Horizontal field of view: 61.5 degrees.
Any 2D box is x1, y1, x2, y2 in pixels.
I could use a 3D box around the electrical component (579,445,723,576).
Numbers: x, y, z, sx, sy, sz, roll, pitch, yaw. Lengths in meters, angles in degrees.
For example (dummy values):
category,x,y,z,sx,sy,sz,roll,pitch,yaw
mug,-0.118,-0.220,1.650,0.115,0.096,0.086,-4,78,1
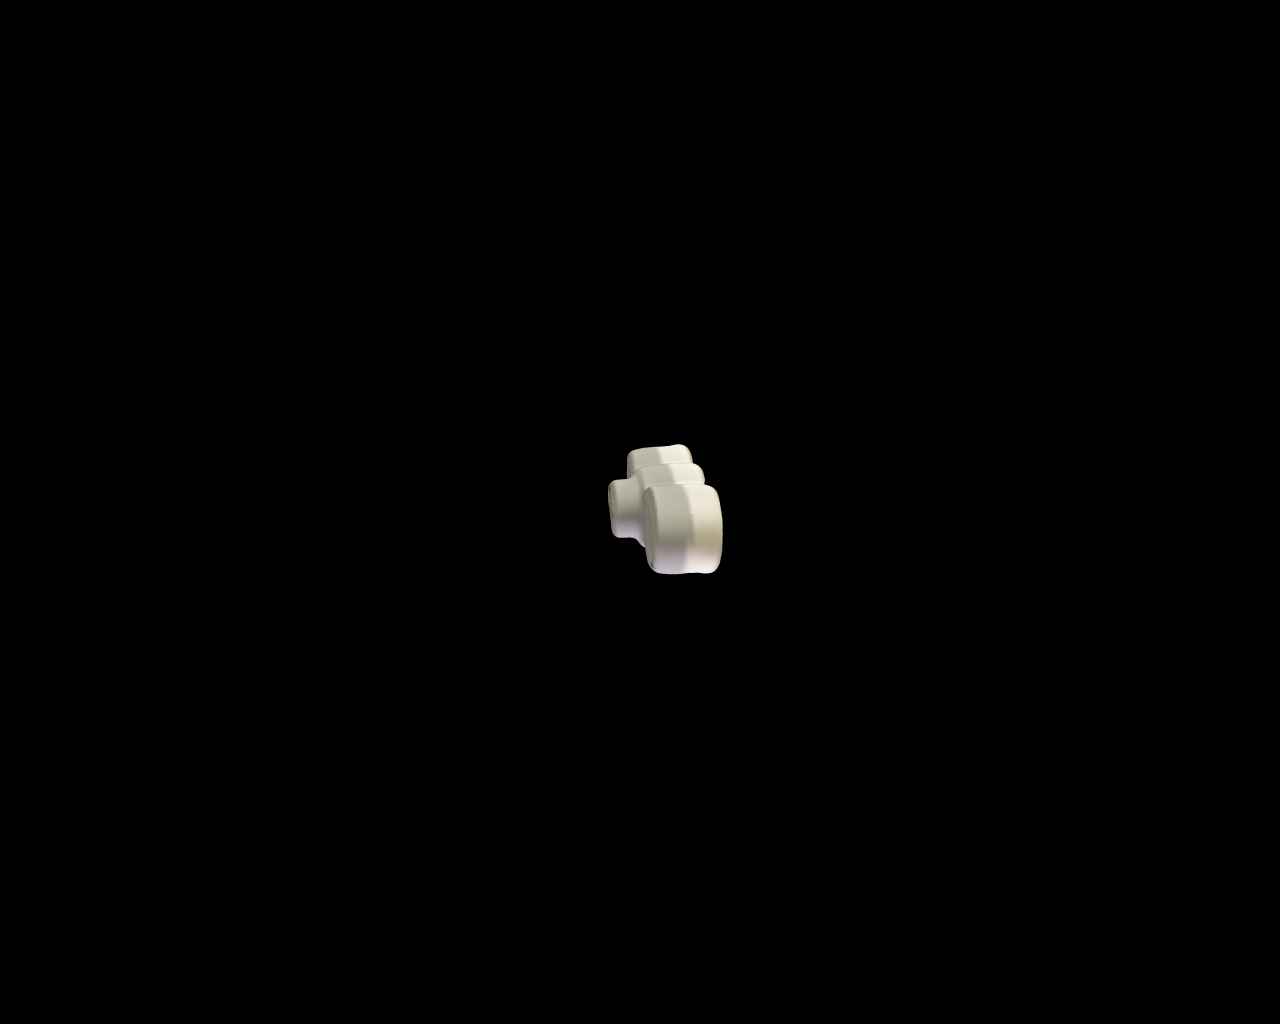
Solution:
category,x,y,z,sx,sy,sz,roll,pitch,yaw
electrical component,0.001,-0.003,0.650,0.074,0.052,0.138,-2,18,-7
